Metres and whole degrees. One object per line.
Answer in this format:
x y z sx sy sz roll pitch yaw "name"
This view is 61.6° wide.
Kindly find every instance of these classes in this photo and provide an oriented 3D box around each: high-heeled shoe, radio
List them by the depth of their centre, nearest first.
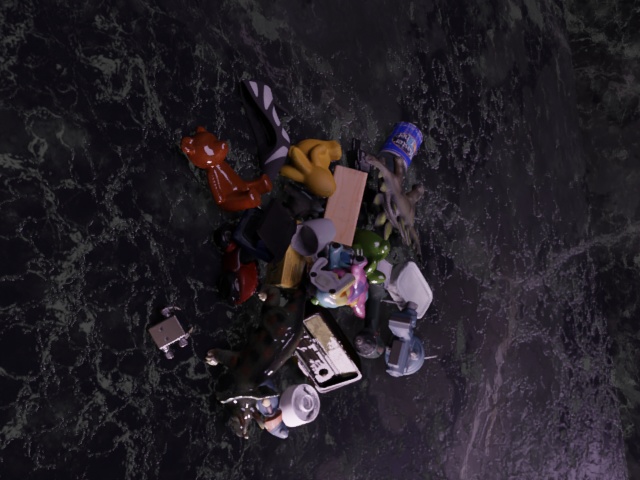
-0.148 -0.262 1.290 0.145 0.086 0.248 23 66 -35 "high-heeled shoe"
-0.002 0.263 1.324 0.229 0.131 0.073 58 14 -22 "radio"

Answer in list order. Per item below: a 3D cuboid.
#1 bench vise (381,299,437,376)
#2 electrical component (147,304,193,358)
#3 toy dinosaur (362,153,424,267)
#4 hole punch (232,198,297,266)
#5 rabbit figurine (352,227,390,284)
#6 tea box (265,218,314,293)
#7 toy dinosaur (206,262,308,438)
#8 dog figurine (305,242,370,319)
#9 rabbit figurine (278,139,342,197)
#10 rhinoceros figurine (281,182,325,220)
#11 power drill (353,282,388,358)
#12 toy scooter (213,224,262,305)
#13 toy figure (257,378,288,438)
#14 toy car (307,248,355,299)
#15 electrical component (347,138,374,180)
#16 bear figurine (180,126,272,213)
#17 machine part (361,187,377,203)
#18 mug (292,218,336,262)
0.257 0.301 1.586 0.240 0.129 0.223 46 45 -54 "bench vise"
-0.311 0.184 1.115 0.078 0.045 0.102 -34 108 -10 "electrical component"
0.233 -0.090 1.595 0.470 0.105 0.198 46 53 -43 "toy dinosaur"
-0.124 -0.019 1.207 0.115 0.092 0.142 57 40 -37 "hole punch"
0.112 0.069 1.465 0.170 0.159 0.121 -50 129 -17 "rabbit figurine"
-0.068 0.041 1.336 0.098 0.068 0.169 23 71 -39 "tea box"
-0.108 0.226 1.168 0.131 0.192 0.405 42 78 -41 "toy dinosaur"
0.053 0.127 1.292 0.191 0.109 0.219 -49 147 -32 "dog figurine"
-0.014 -0.178 1.335 0.162 0.122 0.173 17 38 -33 "rabbit figurine"
-0.040 -0.094 1.336 0.190 0.112 0.073 -32 140 -76 "rhinoceros figurine"
0.137 0.215 1.455 0.231 0.086 0.207 57 31 -60 "power drill"
-0.172 0.053 1.238 0.135 0.075 0.183 -3 83 -44 "toy scooter"
-0.117 0.395 1.259 0.064 0.058 0.154 -31 104 -64 "toy figure"
0.014 0.072 1.382 0.109 0.103 0.161 11 114 -41 "toy car"
0.117 -0.237 1.555 0.074 0.048 0.119 15 77 -42 "electrical component"
-0.210 -0.163 1.193 0.195 0.132 0.120 68 24 -20 "bear figurine"
0.109 -0.137 1.542 0.139 0.039 0.084 13 71 -40 "machine part"
-0.003 -0.004 1.301 0.107 0.081 0.109 -32 98 -50 "mug"
